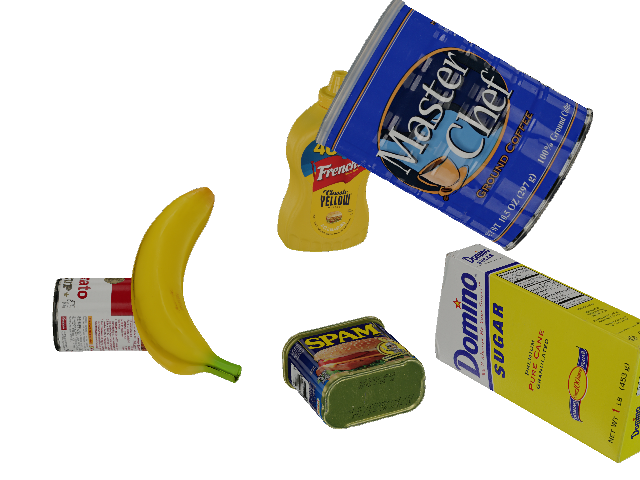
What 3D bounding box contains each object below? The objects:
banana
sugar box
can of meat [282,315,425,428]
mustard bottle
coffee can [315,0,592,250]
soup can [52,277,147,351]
[{"bbox_3d":[-0.104,0.030,0.776,0.069,0.037,0.198,6,42,-19],"label":"banana"},{"bbox_3d":[0.161,0.077,0.773,0.048,0.093,0.176,-16,29,-40],"label":"sugar box"},{"bbox_3d":[0.029,0.115,0.925,0.102,0.057,0.084,-11,25,-22],"label":"can of meat"},{"bbox_3d":[0.011,-0.083,1.106,0.096,0.192,0.058,-4,30,-19],"label":"mustard bottle"},{"bbox_3d":[0.082,-0.072,0.668,0.140,0.103,0.103,30,0,0],"label":"coffee can"},{"bbox_3d":[-0.186,0.067,0.965,0.102,0.068,0.068,0,0,-6],"label":"soup can"}]
